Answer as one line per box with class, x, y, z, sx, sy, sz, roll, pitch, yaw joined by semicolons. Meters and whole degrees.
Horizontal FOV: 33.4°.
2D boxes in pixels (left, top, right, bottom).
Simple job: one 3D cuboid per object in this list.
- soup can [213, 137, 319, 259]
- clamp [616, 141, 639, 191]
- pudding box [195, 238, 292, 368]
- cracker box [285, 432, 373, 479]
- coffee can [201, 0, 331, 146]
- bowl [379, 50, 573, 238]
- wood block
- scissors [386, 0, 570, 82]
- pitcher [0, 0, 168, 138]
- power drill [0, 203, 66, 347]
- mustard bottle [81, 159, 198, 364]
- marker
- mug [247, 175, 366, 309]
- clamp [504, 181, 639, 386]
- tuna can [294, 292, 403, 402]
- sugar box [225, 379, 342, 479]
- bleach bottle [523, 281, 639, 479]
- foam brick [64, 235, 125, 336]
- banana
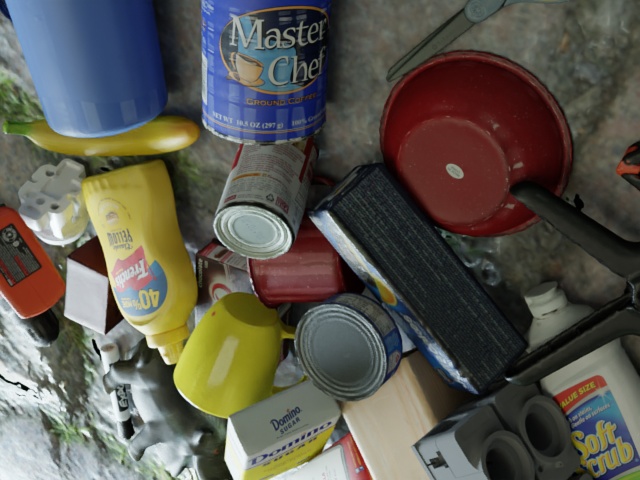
soup can;-0.043;-0.043;0.878;0.068;0.102;0.068;9;140;7
clamp;0.301;-0.051;0.752;0.172;0.039;0.120;19;122;19
pudding box;-0.073;0.063;1.018;0.090;0.039;0.113;18;124;19
cracker box;0.021;0.299;1.035;0.214;0.071;0.164;-44;56;39
coffee can;-0.043;-0.159;0.837;0.103;0.102;0.140;16;123;20
bowl;0.112;-0.063;0.837;0.162;0.055;0.162;13;122;21
wood block;0.107;0.197;0.929;0.090;0.090;0.206;-29;84;35
scissors;0.116;-0.192;0.785;0.202;0.016;0.096;-16;105;32
pitcher;-0.211;-0.214;0.888;0.145;0.149;0.243;-15;119;-12
power drill;-0.310;0.035;1.070;0.184;0.057;0.188;57;158;-13
mustard bottle;-0.162;0.024;1.008;0.096;0.058;0.191;-9;99;39
marker;-0.221;0.168;1.169;0.020;0.020;0.121;8;120;24
mug;-0.006;0.001;0.926;0.082;0.093;0.117;-2;79;24
clamp;0.237;0.027;0.799;0.210;0.036;0.164;-6;109;11
tuna can;0.024;0.087;0.877;0.086;0.033;0.086;11;113;28
sugar box;-0.037;0.182;0.982;0.048;0.093;0.176;63;166;16
bleach bottle;0.229;0.151;0.890;0.103;0.068;0.251;-19;103;37
foam brick;-0.222;0.045;1.080;0.051;0.052;0.078;23;126;16
banana;-0.189;-0.094;0.976;0.198;0.069;0.037;1;99;20
